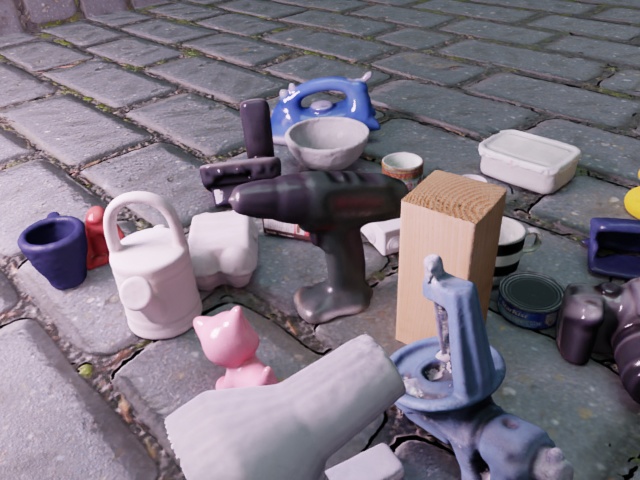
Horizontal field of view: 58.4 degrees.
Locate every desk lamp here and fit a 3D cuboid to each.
[{"bbox_3d":[-0.005,0.184,0.469,0.204,0.214,0.117,-20,37,-23],"label":"desk lamp"}]

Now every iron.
[{"bbox_3d":[-0.003,-0.285,1.231,0.258,0.141,0.118,-4,34,-2],"label":"iron"}]

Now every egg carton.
[{"bbox_3d":[-0.146,0.012,0.866,0.107,0.069,0.150,-6,34,-4],"label":"egg carton"}]

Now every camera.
[{"bbox_3d":[0.354,0.111,0.649,0.143,0.101,0.137,5,35,12],"label":"camera"}]

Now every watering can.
[{"bbox_3d":[-0.214,0.029,0.733,0.101,0.194,0.172,-18,37,-20],"label":"watering can"}]

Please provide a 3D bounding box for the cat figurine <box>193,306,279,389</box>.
[{"bbox_3d":[-0.087,0.131,0.640,0.067,0.118,0.127,-26,40,-29],"label":"cat figurine"}]

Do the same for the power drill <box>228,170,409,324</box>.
[{"bbox_3d":[0.007,0.003,0.742,0.230,0.209,0.075,-15,36,-16],"label":"power drill"}]

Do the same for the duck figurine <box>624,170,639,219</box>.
[{"bbox_3d":[0.549,-0.079,0.929,0.077,0.086,0.104,-7,34,-6],"label":"duck figurine"}]

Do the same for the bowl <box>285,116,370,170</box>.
[{"bbox_3d":[0.016,-0.181,1.134,0.167,0.075,0.167,-2,34,2],"label":"bowl"}]

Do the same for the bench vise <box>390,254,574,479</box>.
[{"bbox_3d":[0.149,0.126,0.536,0.206,0.220,0.122,21,41,31],"label":"bench vise"}]

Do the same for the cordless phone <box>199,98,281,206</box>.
[{"bbox_3d":[-0.145,-0.161,1.018,0.147,0.185,0.094,-9,34,-9],"label":"cordless phone"}]

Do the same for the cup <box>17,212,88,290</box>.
[{"bbox_3d":[-0.387,0.018,0.853,0.092,0.095,0.117,-15,36,-16],"label":"cup"}]

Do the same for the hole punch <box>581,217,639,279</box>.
[{"bbox_3d":[0.441,-0.005,0.822,0.108,0.091,0.101,9,36,17],"label":"hole punch"}]

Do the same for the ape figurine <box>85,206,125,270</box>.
[{"bbox_3d":[-0.342,-0.010,0.893,0.077,0.092,0.076,4,35,11],"label":"ape figurine"}]
